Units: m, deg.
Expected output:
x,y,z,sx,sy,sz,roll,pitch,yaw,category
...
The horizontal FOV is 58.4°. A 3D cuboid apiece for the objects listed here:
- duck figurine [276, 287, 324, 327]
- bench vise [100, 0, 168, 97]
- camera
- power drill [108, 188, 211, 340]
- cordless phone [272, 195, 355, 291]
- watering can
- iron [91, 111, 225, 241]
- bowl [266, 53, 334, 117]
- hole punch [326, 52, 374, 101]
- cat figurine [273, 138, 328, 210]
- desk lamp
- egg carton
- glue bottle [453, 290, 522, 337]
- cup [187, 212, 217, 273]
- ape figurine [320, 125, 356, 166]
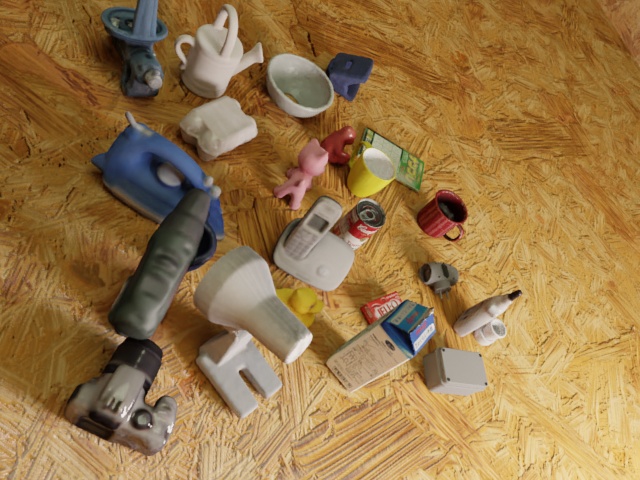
x,y,z,sx,sy,sz,roll,pitch,yaw,category
-0.043,0.111,1.014,0.105,0.086,0.077,23,52,-18,duck figurine
-0.321,-0.390,1.070,0.122,0.219,0.207,-32,81,-41,bench vise
-0.259,0.210,0.805,0.143,0.100,0.137,30,50,-12,camera
-0.241,0.054,0.844,0.076,0.208,0.229,27,50,-15,power drill
0.010,0.004,1.050,0.148,0.184,0.094,27,50,-15,cordless phone
-0.201,-0.390,1.163,0.173,0.193,0.101,-21,74,-39,watering can
-0.251,-0.108,0.987,0.259,0.141,0.119,35,49,-8,iron
-0.056,-0.338,1.301,0.168,0.074,0.167,16,54,-23,bowl
0.069,-0.416,1.418,0.101,0.091,0.109,29,50,-13,hole punch
-0.027,-0.142,1.165,0.067,0.117,0.128,34,49,-9,cat figurine
-0.108,0.138,0.871,0.118,0.213,0.203,-33,82,-41,desk lamp
-0.201,-0.223,1.140,0.107,0.069,0.151,48,48,3,egg carton
0.352,0.143,1.184,0.037,0.172,0.078,49,48,4,glue bottle
-0.225,0.008,0.960,0.092,0.094,0.118,30,50,-12,cup
0.048,-0.218,1.278,0.076,0.092,0.078,21,52,-20,ape figurine
